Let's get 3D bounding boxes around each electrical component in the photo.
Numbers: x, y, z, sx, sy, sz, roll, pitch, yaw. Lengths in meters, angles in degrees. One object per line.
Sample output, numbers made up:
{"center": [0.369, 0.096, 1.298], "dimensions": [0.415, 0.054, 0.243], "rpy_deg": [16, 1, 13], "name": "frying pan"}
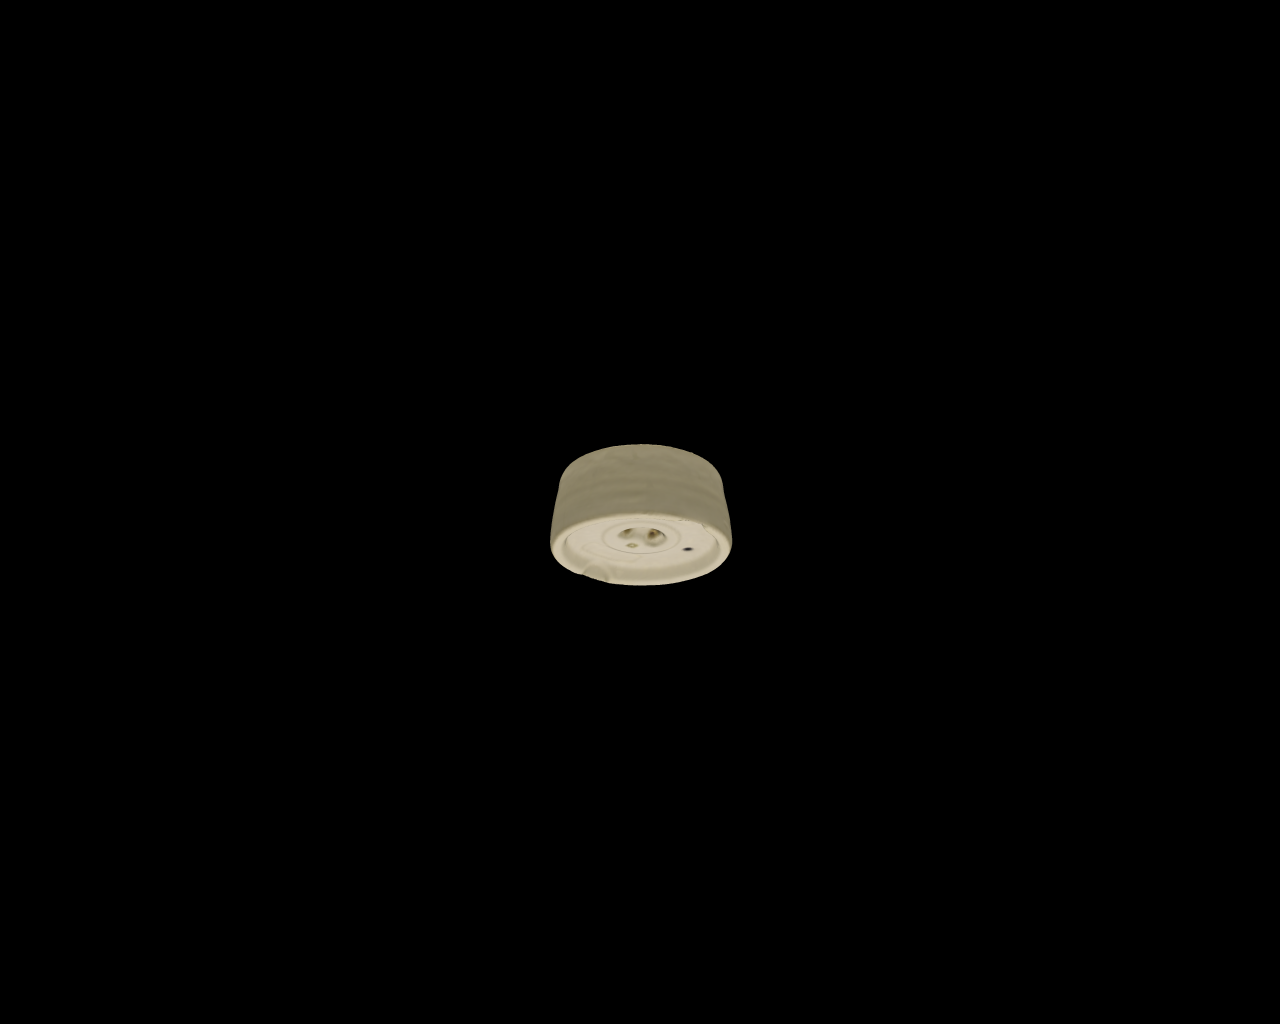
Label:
{"center": [0.001, -0.003, 0.650], "dimensions": [0.108, 0.060, 0.108], "rpy_deg": [0, -26, 0], "name": "electrical component"}
